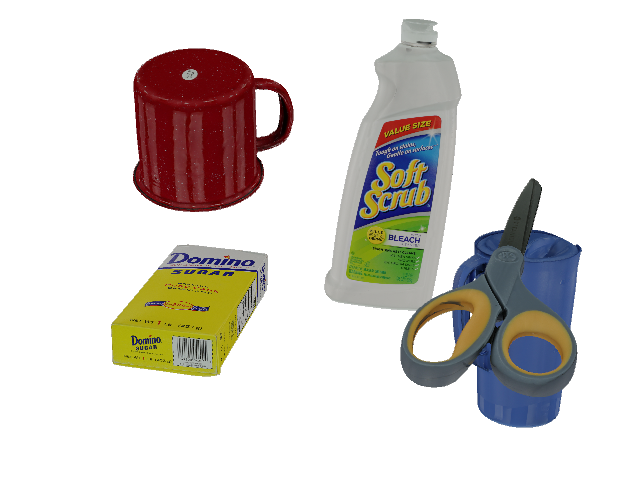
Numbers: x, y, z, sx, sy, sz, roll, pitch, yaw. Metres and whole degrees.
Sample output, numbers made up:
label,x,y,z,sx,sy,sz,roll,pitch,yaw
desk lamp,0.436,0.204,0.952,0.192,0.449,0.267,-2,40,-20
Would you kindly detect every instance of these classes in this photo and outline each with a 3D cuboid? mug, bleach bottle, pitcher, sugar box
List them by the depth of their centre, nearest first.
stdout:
label,x,y,z,sx,sy,sz,roll,pitch,yaw
mug,-0.074,-0.081,0.737,0.117,0.081,0.093,-11,39,-16
bleach bottle,0.065,-0.067,0.937,0.102,0.251,0.068,6,19,4
sugar box,-0.111,0.057,0.948,0.093,0.048,0.176,6,25,9
pitcher,0.252,0.115,1.378,0.149,0.243,0.144,5,18,16

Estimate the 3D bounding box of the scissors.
label,x,y,z,sx,sy,sz,roll,pitch,yaw
scissors,0.116,0.023,0.585,0.096,0.016,0.201,21,40,28
